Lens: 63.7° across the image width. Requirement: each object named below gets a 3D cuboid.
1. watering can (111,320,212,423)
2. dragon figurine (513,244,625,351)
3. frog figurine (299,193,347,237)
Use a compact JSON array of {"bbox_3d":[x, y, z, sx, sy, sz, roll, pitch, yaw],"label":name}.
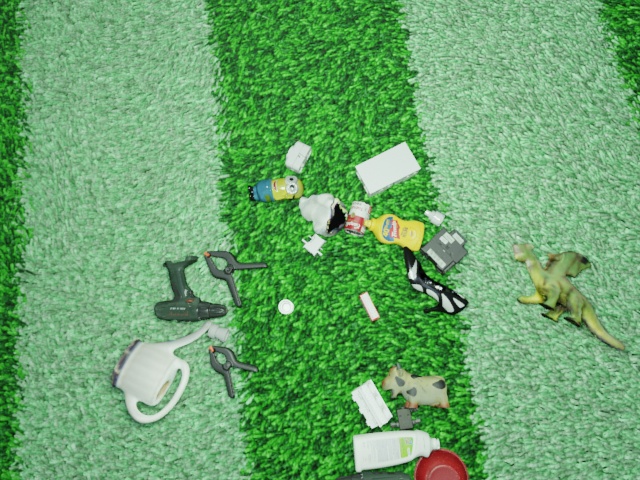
[{"bbox_3d":[-0.495,0.374,1.583,0.225,0.353,0.102,23,-20,7],"label":"watering can"},{"bbox_3d":[0.768,0.141,1.586,0.411,0.246,0.120,29,-18,7],"label":"dragon figurine"},{"bbox_3d":[0.005,-0.085,1.680,0.123,0.136,0.160,-6,13,-45],"label":"frog figurine"}]
